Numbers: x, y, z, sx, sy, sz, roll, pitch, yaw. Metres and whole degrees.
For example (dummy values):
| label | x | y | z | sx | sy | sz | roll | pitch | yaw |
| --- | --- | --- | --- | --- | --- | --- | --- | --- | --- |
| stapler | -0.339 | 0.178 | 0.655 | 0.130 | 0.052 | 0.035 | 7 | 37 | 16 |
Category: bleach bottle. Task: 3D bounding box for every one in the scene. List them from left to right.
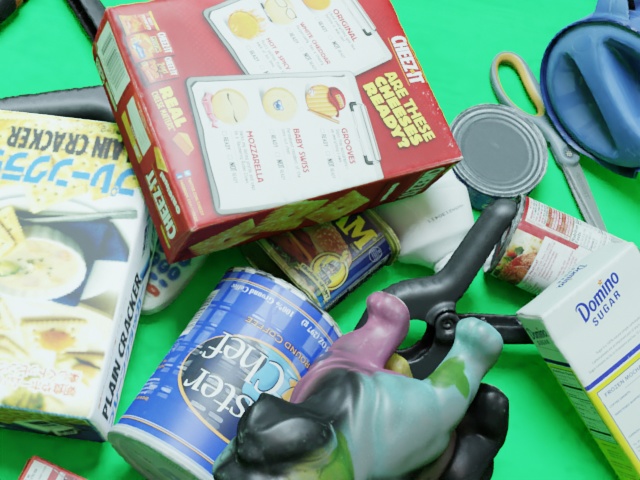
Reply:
| label | x | y | z | sx | sy | sz | roll | pitch | yaw |
| --- | --- | --- | --- | --- | --- | --- | --- | --- | --- |
| bleach bottle | 0.038 | -0.071 | 0.838 | 0.102 | 0.068 | 0.251 | -27 | 76 | -19 |

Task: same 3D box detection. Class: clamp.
| label | x | y | z | sx | sy | sz | roll | pitch | yaw |
| --- | --- | --- | --- | --- | --- | --- | --- | --- | --- |
| clamp | -0.151 | -0.128 | 0.840 | 0.210 | 0.036 | 0.164 | 18 | 64 | -6 |
| clamp | 0.091 | 0.045 | 0.778 | 0.171 | 0.039 | 0.120 | -20 | 102 | -4 |

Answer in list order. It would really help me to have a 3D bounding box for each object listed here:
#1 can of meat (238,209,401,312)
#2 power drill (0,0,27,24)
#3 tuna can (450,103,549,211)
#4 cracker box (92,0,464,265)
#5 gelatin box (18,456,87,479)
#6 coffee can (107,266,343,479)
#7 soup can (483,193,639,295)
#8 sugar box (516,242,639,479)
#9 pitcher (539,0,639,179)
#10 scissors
| label | x | y | z | sx | sy | sz | roll | pitch | yaw |
| --- | --- | --- | --- | --- | --- | --- | --- | --- | --- |
| can of meat | -0.005 | 0.001 | 0.801 | 0.083 | 0.057 | 0.102 | -38 | 78 | -20 |
| power drill | -0.310 | -0.247 | 0.853 | 0.187 | 0.057 | 0.184 | 32 | 61 | 1 |
| tuna can | 0.140 | -0.067 | 0.870 | 0.086 | 0.034 | 0.086 | 4 | 66 | -9 |
| cracker box | -0.031 | -0.091 | 0.743 | 0.213 | 0.072 | 0.164 | -16 | 76 | -28 |
| gelatin box | -0.167 | 0.194 | 0.700 | 0.089 | 0.030 | 0.073 | 24 | 66 | 0 |
| coffee can | -0.061 | 0.103 | 0.719 | 0.103 | 0.103 | 0.140 | 32 | 64 | 4 |
| soup can | 0.186 | 0.015 | 0.824 | 0.102 | 0.069 | 0.068 | 24 | 64 | 0 |
| sugar box | 0.226 | 0.098 | 0.770 | 0.093 | 0.048 | 0.176 | -35 | 98 | -15 |
| pitcher | 0.303 | -0.176 | 0.882 | 0.242 | 0.149 | 0.145 | -36 | 83 | -31 |
| scissors | 0.219 | -0.084 | 0.903 | 0.096 | 0.016 | 0.202 | -28 | 75 | -20 |
